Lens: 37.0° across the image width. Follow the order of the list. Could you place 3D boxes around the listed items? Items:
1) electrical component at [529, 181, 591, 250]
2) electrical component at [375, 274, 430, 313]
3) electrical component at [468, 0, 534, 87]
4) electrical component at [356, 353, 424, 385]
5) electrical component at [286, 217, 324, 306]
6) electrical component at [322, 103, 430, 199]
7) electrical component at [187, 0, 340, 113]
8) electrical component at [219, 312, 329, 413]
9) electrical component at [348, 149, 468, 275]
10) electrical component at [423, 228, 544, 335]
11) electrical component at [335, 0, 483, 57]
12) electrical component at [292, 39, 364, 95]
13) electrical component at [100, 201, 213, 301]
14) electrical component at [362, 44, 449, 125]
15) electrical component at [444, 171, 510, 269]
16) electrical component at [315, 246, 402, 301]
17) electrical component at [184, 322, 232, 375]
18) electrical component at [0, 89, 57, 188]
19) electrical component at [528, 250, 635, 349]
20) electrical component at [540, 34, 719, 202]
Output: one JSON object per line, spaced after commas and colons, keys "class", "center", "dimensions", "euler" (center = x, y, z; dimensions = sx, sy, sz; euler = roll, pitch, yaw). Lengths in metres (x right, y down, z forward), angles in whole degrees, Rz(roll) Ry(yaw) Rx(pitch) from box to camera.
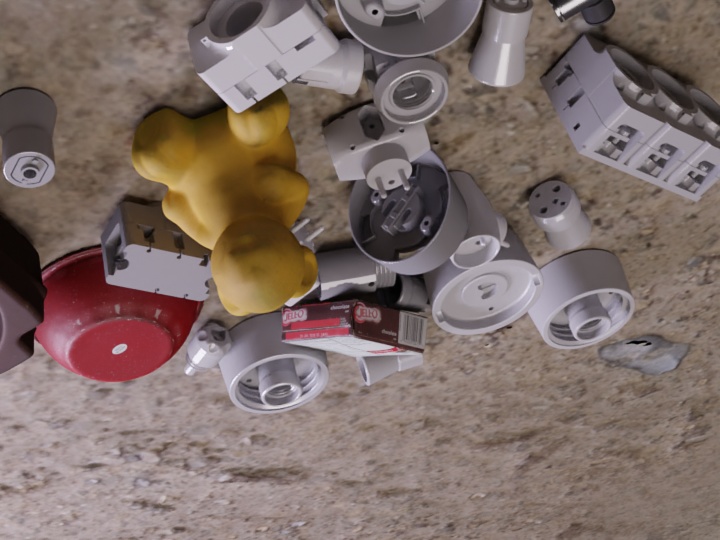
{"class": "electrical component", "center": [0.183, -0.050, 0.987], "dimensions": [0.045, 0.045, 0.055], "euler": [-28, 140, 13]}
{"class": "electrical component", "center": [0.044, 0.021, 1.025], "dimensions": [0.046, 0.040, 0.040], "euler": [13, 133, -42]}
{"class": "electrical component", "center": [0.108, -0.176, 0.808], "dimensions": [0.044, 0.044, 0.065], "euler": [-7, 136, -14]}
{"class": "electrical component", "center": [0.032, 0.088, 1.101], "dimensions": [0.065, 0.044, 0.044], "euler": [-16, 142, -10]}
{"class": "electrical component", "center": [-0.065, -0.019, 0.925], "dimensions": [0.076, 0.047, 0.083], "euler": [-37, 138, 22]}
{"class": "electrical component", "center": [0.018, -0.090, 0.846], "dimensions": [0.077, 0.079, 0.043], "euler": [-19, 146, 2]}
{"class": "electrical component", "center": [-0.070, -0.162, 0.747], "dimensions": [0.089, 0.050, 0.056], "euler": [-30, 141, 14]}
{"class": "electrical component", "center": [-0.082, 0.098, 1.051], "dimensions": [0.108, 0.060, 0.108], "euler": [-11, 141, -9]}
{"class": "electrical component", "center": [0.040, -0.048, 0.894], "dimensions": [0.099, 0.099, 0.064], "euler": [-29, 147, 14]}
{"class": "electrical component", "center": [0.112, 0.004, 1.012], "dimensions": [0.108, 0.060, 0.108], "euler": [-11, 141, -9]}
{"class": "electrical component", "center": [0.028, -0.200, 0.727], "dimensions": [0.099, 0.064, 0.099], "euler": [-11, 141, -9]}
{"class": "electrical component", "center": [-0.024, -0.151, 0.788], "dimensions": [0.046, 0.040, 0.040], "euler": [4, 137, -17]}
{"class": "electrical component", "center": [-0.161, -0.018, 0.882], "dimensions": [0.089, 0.055, 0.050], "euler": [13, 133, -33]}
{"class": "electrical component", "center": [0.033, -0.146, 0.801], "dimensions": [0.058, 0.057, 0.078], "euler": [-15, 142, -3]}
{"class": "electrical component", "center": [0.102, -0.039, 0.943], "dimensions": [0.079, 0.077, 0.043], "euler": [19, 129, -39]}
{"class": "electrical component", "center": [0.000, 0.000, 0.977], "dimensions": [0.081, 0.043, 0.043], "euler": [-9, 141, -11]}
{"class": "electrical component", "center": [-0.149, 0.079, 1.023], "dimensions": [0.035, 0.035, 0.061], "euler": [13, 135, -33]}
{"class": "electrical component", "center": [-0.234, -0.090, 0.757], "dimensions": [0.044, 0.065, 0.044], "euler": [-11, 141, -9]}
{"class": "electrical component", "center": [0.227, 0.037, 1.098], "dimensions": [0.108, 0.060, 0.108], "euler": [-11, 142, -9]}
{"class": "electrical component", "center": [0.233, -0.126, 0.878], "dimensions": [0.150, 0.089, 0.061], "euler": [15, 131, -35]}
